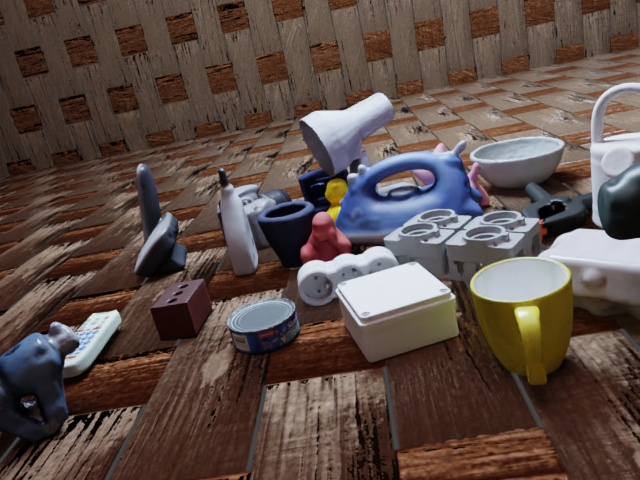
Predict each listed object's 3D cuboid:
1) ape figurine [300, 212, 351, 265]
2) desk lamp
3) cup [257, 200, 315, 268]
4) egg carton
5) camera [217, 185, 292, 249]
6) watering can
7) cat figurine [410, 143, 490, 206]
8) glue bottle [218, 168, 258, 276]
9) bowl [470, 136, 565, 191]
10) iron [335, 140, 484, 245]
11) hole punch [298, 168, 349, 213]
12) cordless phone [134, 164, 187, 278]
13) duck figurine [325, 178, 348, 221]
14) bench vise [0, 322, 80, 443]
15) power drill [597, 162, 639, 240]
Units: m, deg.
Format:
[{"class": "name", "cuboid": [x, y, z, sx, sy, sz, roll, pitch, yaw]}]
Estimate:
[{"class": "ape figurine", "cuboid": [0.008, 0.003, 0.860, 0.077, 0.092, 0.076, -4, 21, 22]}, {"class": "desk lamp", "cuboid": [0.078, -0.162, 1.098, 0.203, 0.214, 0.117, -18, 20, -15]}, {"class": "cup", "cuboid": [-0.042, -0.010, 0.923, 0.091, 0.095, 0.118, -6, 20, 18]}, {"class": "egg carton", "cuboid": [0.309, 0.036, 0.615, 0.149, 0.069, 0.107, 6, 26, 43]}, {"class": "camera", "cuboid": [-0.113, -0.058, 1.094, 0.137, 0.101, 0.142, -25, 23, -33]}, {"class": "watering can", "cuboid": [0.424, -0.114, 0.780, 0.100, 0.194, 0.173, -6, 20, 17]}, {"class": "cat figurine", "cuboid": [0.226, -0.110, 1.008, 0.127, 0.118, 0.067, 5, 26, 41]}, {"class": "glue bottle", "cuboid": [-0.137, -0.033, 0.927, 0.037, 0.173, 0.078, -11, 19, 2]}, {"class": "bowl", "cuboid": [0.367, -0.136, 1.062, 0.167, 0.075, 0.167, -11, 19, 4]}, {"class": "iron", "cuboid": [0.129, -0.076, 0.935, 0.257, 0.141, 0.119, -7, 20, 16]}, {"class": "hole punch", "cuboid": [0.009, -0.112, 1.187, 0.108, 0.091, 0.101, -12, 19, 2]}, {"class": "cordless phone", "cuboid": [-0.306, -0.037, 1.023, 0.094, 0.185, 0.147, -16, 19, -10]}, {"class": "duck figurine", "cuboid": [0.036, -0.070, 1.061, 0.077, 0.086, 0.104, -10, 19, 7]}, {"class": "bench vise", "cuboid": [-0.365, 0.116, 0.571, 0.121, 0.220, 0.208, 4, 25, 40]}, {"class": "power drill", "cuboid": [0.358, -0.001, 0.476, 0.229, 0.209, 0.075, -8, 20, 13]}]
